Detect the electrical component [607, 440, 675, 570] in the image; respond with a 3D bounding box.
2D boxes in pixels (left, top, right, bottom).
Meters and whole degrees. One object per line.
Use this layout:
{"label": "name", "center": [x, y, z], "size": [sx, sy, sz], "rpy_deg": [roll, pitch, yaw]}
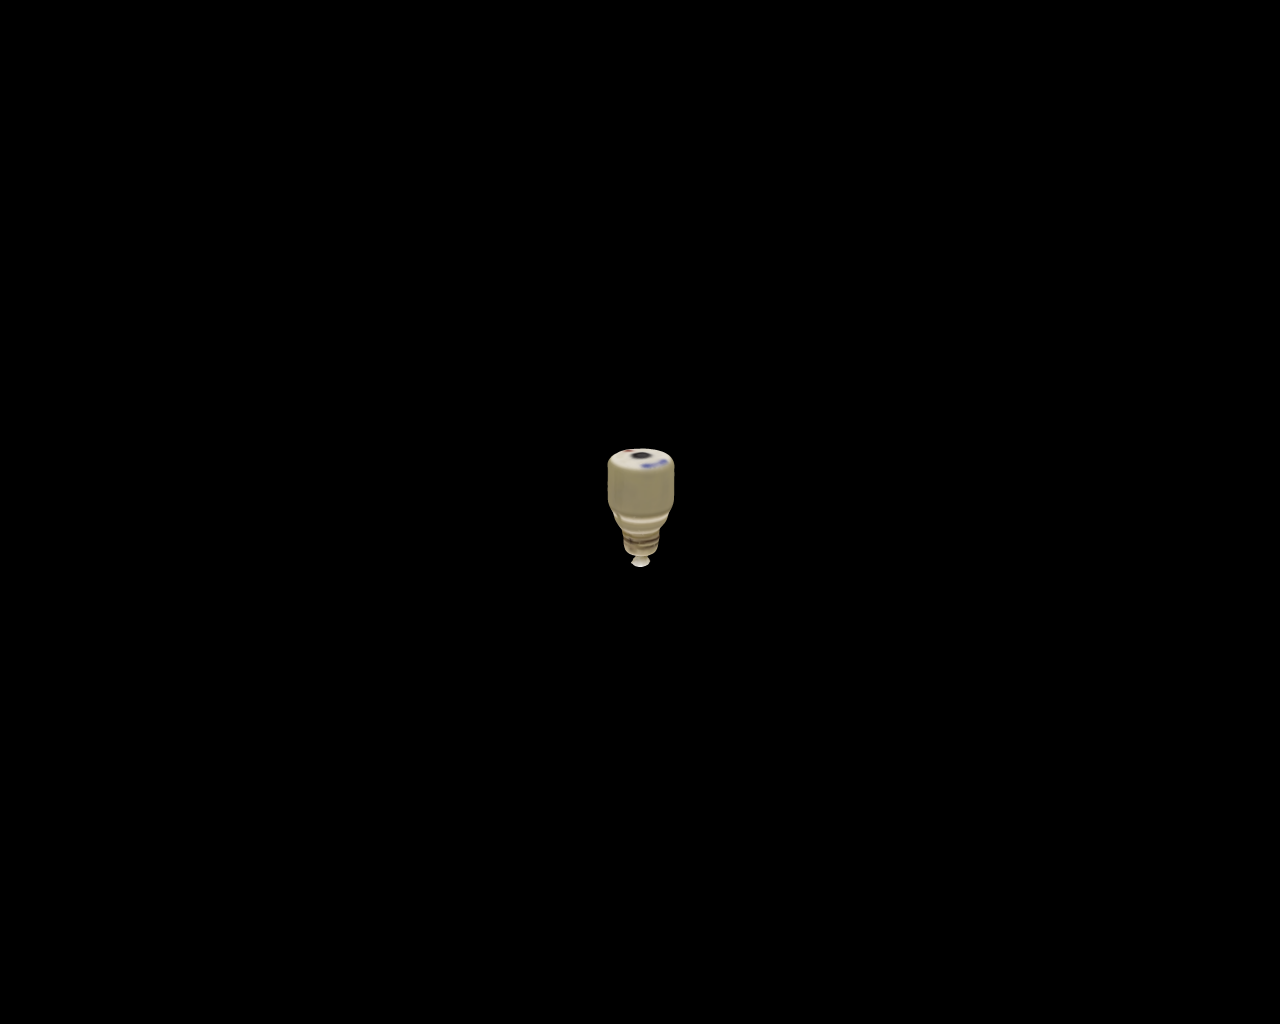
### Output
{"label": "electrical component", "center": [0.001, -0.003, 0.650], "size": [0.040, 0.078, 0.040], "rpy_deg": [0, 23, 0]}
